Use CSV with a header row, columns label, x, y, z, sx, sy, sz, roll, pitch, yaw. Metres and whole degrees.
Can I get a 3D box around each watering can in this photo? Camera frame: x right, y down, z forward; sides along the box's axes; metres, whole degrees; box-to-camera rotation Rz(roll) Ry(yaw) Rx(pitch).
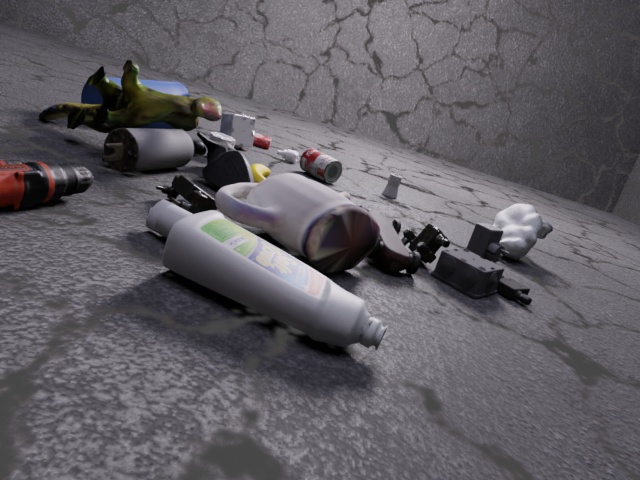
label,x,y,z,sx,sy,sz,roll,pitch,yaw
watering can,0.002,-0.041,0.817,0.227,0.102,0.348,31,22,36

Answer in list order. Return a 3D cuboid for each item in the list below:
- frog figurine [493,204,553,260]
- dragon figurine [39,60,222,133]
label,x,y,z,sx,sy,sz,roll,pitch,yaw
frog figurine,0.444,-0.019,1.190,0.160,0.123,0.136,-11,-2,-43
dragon figurine,-0.359,-0.250,1.041,0.410,0.123,0.242,3,-5,37
